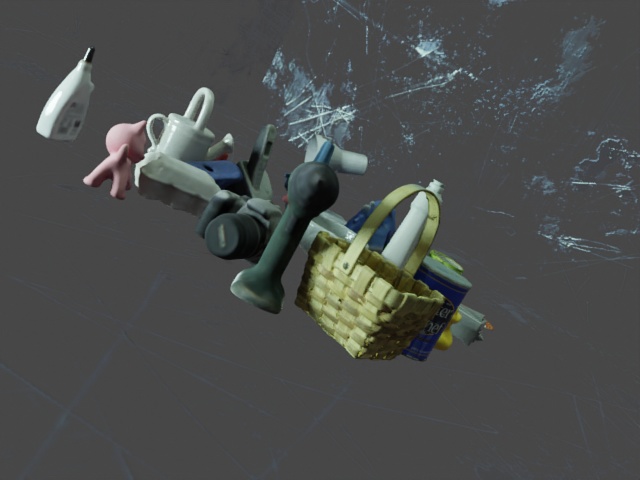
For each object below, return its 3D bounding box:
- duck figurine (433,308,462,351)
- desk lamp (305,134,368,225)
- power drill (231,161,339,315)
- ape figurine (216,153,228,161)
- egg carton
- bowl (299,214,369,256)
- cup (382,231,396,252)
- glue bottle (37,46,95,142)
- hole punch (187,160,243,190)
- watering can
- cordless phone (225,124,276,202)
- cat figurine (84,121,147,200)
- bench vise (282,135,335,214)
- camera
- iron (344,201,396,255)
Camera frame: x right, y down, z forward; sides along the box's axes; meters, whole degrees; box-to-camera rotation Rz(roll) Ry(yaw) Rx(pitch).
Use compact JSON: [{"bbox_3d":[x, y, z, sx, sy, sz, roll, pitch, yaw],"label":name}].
[{"bbox_3d":[0.207,0.140,1.006,0.105,0.086,0.077,20,14,-37],"label":"duck figurine"},{"bbox_3d":[0.029,-0.169,1.618,0.204,0.213,0.117,24,12,-21],"label":"desk lamp"},{"bbox_3d":[-0.038,-0.012,0.769,0.076,0.208,0.229,28,11,-5],"label":"power drill"},{"bbox_3d":[-0.232,-0.162,1.263,0.076,0.092,0.077,19,15,-40],"label":"ape figurine"},{"bbox_3d":[-0.245,-0.095,0.993,0.151,0.069,0.107,22,13,-31],"label":"egg carton"},{"bbox_3d":[0.011,0.004,1.160,0.167,0.074,0.167,28,11,-6],"label":"bowl"},{"bbox_3d":[0.192,0.037,1.406,0.091,0.095,0.118,32,12,17],"label":"cup"},{"bbox_3d":[-0.426,-0.256,0.994,0.037,0.173,0.078,30,11,9],"label":"glue bottle"},{"bbox_3d":[-0.215,-0.119,1.115,0.101,0.091,0.108,21,14,-35],"label":"hole punch"},{"bbox_3d":[-0.262,-0.218,1.175,0.100,0.194,0.173,36,13,34],"label":"watering can"},{"bbox_3d":[-0.131,-0.173,1.317,0.094,0.185,0.148,30,11,8],"label":"cordless phone"},{"bbox_3d":[-0.309,-0.138,0.900,0.067,0.117,0.127,25,12,-20],"label":"cat figurine"},{"bbox_3d":[-0.010,-0.130,1.330,0.122,0.219,0.207,23,12,-27],"label":"bench vise"},{"bbox_3d":[-0.126,-0.023,0.880,0.143,0.101,0.137,32,12,16],"label":"camera"},{"bbox_3d":[0.135,-0.048,1.522,0.118,0.141,0.259,33,12,22],"label":"iron"}]
